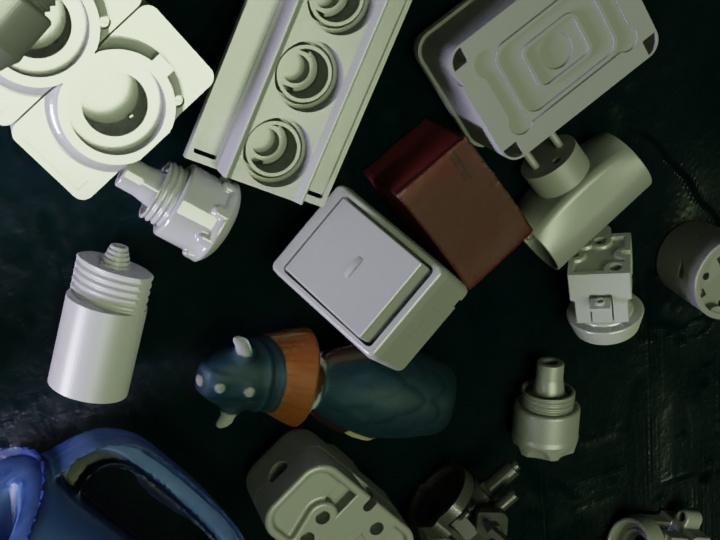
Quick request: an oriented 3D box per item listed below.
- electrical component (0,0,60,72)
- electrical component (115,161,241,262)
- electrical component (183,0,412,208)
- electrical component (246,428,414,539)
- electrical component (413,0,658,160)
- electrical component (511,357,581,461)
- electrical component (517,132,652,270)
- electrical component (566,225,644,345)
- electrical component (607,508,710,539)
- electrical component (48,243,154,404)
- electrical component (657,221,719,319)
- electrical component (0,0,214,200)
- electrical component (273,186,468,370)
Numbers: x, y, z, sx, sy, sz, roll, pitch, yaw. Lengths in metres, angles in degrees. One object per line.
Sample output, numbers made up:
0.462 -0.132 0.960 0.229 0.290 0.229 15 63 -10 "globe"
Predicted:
-0.145 -0.116 0.445 0.062 0.043 0.043 -48 118 0 "electrical component"
-0.097 -0.037 0.564 0.062 0.048 0.048 30 97 -20 "electrical component"
-0.034 -0.104 0.551 0.079 0.063 0.121 19 102 -25 "electrical component"
-0.020 0.143 0.650 0.053 0.059 0.095 -46 118 0 "electrical component"
0.096 -0.125 0.596 0.113 0.057 0.078 -38 118 -4 "electrical component"
0.120 0.087 0.692 0.043 0.043 0.062 -6 110 -19 "electrical component"
0.122 -0.053 0.640 0.077 0.043 0.079 -43 118 -2 "electrical component"
0.151 0.013 0.670 0.048 0.066 0.055 -2 124 17 "electrical component"
0.210 0.199 0.766 0.055 0.048 0.066 12 105 -32 "electrical component"
-0.136 0.025 0.572 0.043 0.043 0.081 10 105 -23 "electrical component"
0.226 -0.002 0.696 0.055 0.047 0.055 -7 111 -18 "electrical component"
-0.153 -0.118 0.502 0.089 0.062 0.150 -43 118 -1 "electrical component"
0.000 0.000 0.588 0.061 0.096 0.061 -50 157 3 "electrical component"
